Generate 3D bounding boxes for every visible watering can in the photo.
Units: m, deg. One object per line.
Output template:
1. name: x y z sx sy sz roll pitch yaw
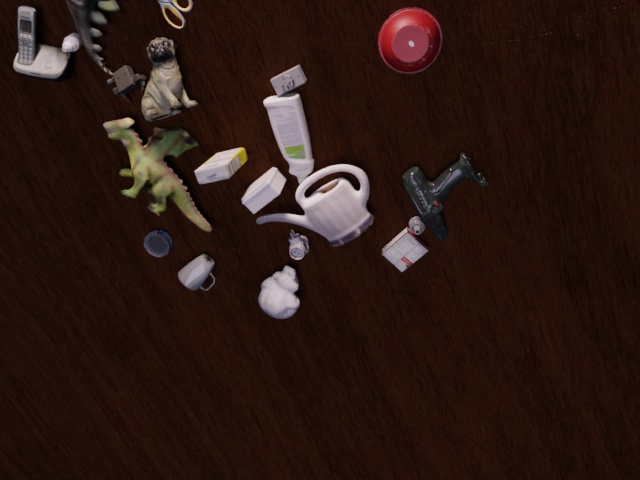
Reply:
1. watering can: 0.004 -0.074 1.479 0.344 0.106 0.222 -31 108 20

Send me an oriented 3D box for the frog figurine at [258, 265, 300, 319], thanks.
1. frog figurine: -0.116 0.165 1.607 0.138 0.124 0.156 44 128 9

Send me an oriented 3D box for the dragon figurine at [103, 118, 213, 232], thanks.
1. dragon figurine: -0.445 -0.211 1.503 0.408 0.124 0.240 30 108 -15
